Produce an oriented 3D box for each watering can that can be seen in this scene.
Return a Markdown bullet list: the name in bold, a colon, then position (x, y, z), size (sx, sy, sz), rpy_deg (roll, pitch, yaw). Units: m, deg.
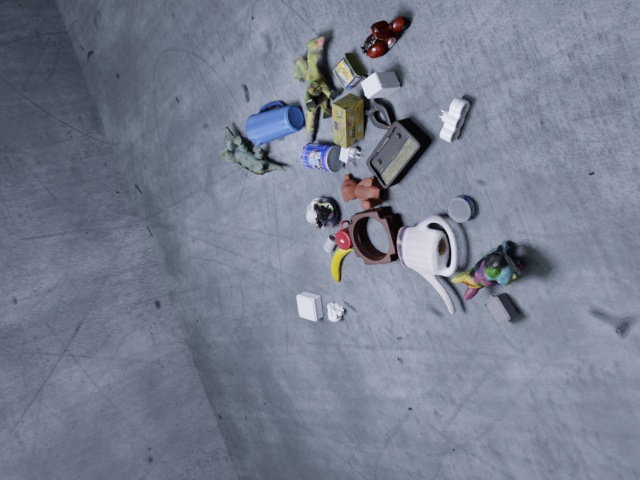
- **watering can**: position (0.373, 0.077, 1.766), size (0.225, 0.105, 0.343), rpy_deg (10, 112, 43)

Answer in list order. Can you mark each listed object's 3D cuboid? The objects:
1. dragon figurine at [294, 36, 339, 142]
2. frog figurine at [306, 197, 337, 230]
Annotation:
- **dragon figurine**: position (-0.039, -0.583, 1.960), size (0.401, 0.123, 0.247), rpy_deg (114, 140, -52)
- **frog figurine**: position (0.006, -0.106, 2.101), size (0.137, 0.123, 0.159), rpy_deg (58, 174, 0)
